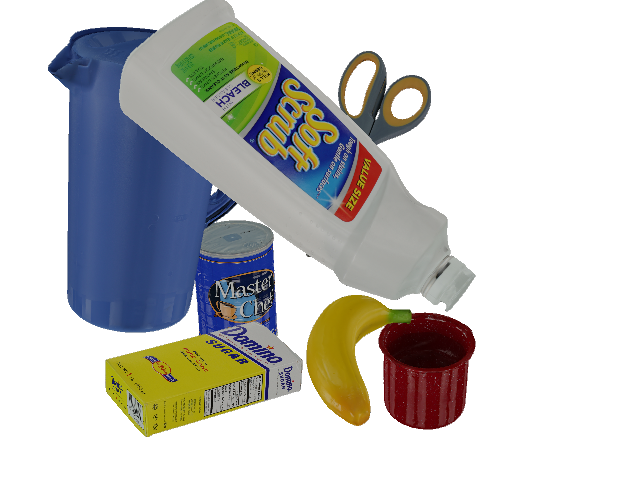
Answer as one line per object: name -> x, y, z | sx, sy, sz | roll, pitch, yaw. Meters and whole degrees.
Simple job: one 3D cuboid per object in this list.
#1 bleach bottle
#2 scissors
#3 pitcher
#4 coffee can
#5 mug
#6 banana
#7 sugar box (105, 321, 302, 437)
bleach bottle -> -0.006, -0.048, 0.676 | 0.102, 0.251, 0.068 | -43, -16, -34
scissors -> 0.047, -0.078, 0.984 | 0.096, 0.202, 0.016 | 6, -12, 9
pitcher -> -0.141, -0.051, 0.902 | 0.149, 0.243, 0.145 | 14, 23, 9
coffee can -> -0.108, 0.058, 1.353 | 0.103, 0.140, 0.103 | -1, 24, 0
mug -> 0.111, 0.125, 1.056 | 0.093, 0.081, 0.117 | 24, 41, 34
banana -> 0.023, 0.083, 0.835 | 0.070, 0.037, 0.197 | 7, 22, 13
sugar box -> -0.115, 0.134, 1.067 | 0.175, 0.048, 0.093 | -15, 32, -31
